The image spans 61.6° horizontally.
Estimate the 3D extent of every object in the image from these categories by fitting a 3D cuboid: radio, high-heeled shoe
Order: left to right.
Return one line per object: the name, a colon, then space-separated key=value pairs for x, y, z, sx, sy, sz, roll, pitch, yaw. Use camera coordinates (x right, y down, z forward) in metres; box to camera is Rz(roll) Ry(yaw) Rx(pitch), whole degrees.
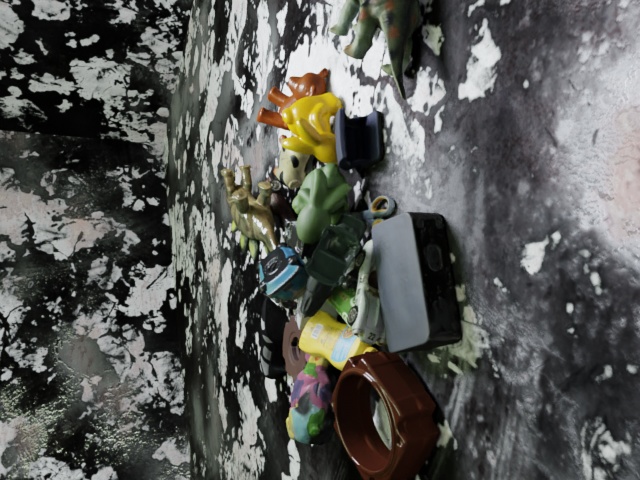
high-heeled shoe: x=-0.146 y=0.278 z=1.523 sx=0.145 sy=0.086 sz=0.248 roll=-5 pitch=98 yaw=53
radio: x=0.160 y=0.070 z=0.912 sx=0.131 sy=0.073 sz=0.229 roll=-32 pitch=62 yaw=60

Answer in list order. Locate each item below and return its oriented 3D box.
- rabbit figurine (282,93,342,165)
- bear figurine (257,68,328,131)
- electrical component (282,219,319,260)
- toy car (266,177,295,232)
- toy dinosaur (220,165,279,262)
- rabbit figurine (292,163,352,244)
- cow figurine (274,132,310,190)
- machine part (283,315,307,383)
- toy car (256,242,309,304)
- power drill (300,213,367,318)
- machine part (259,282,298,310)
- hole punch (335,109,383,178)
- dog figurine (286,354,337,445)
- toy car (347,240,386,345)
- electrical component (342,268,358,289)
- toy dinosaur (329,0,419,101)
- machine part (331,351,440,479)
rabbit figurine: x=-0.001 y=-0.241 z=1.210 sx=0.122 sy=0.162 sz=0.173 roll=-49 pitch=62 yaw=37
bear figurine: x=-0.066 y=-0.361 z=1.353 sx=0.120 sy=0.132 sz=0.196 roll=-69 pitch=9 yaw=-26
electrical component: x=-0.002 y=-0.004 z=1.186 sx=0.115 sy=0.134 sz=0.058 roll=46 pitch=130 yaw=54
toy car: x=-0.100 y=-0.071 z=1.425 sx=0.202 sy=0.053 sz=0.089 roll=61 pitch=162 yaw=4
toy dinosaur: x=-0.171 y=-0.056 z=1.401 sx=0.472 sy=0.105 sz=0.198 roll=-125 pitch=27 yaw=-51
rabbit figurine: x=0.009 y=-0.068 z=1.103 sx=0.170 sy=0.121 sz=0.159 roll=-72 pitch=9 yaw=-45
cow figurine: x=-0.059 y=-0.218 z=1.379 sx=0.127 sy=0.085 sz=0.194 roll=-119 pitch=35 yaw=-44
machine part: x=-0.045 y=0.274 z=1.363 sx=0.179 sy=0.056 sz=0.179 roll=-177 pitch=90 yaw=-66
toy car: x=-0.075 y=0.082 z=1.194 sx=0.109 sy=0.102 sz=0.162 roll=-41 pitch=27 yaw=2
power drill: x=0.021 y=0.052 z=1.036 sx=0.232 sy=0.086 sz=0.207 roll=-61 pitch=-10 yaw=-4
machine part: x=-0.106 y=0.135 z=1.475 sx=0.243 sy=0.079 sz=0.079 roll=17 pitch=104 yaw=63
hole punch: x=0.065 y=-0.205 z=1.111 sx=0.116 sy=0.092 sz=0.142 roll=161 pitch=104 yaw=-68
dog figurine: x=-0.005 y=0.316 z=1.198 sx=0.191 sy=0.108 sz=0.219 roll=-83 pitch=3 yaw=-81
toy car: x=0.100 y=0.094 z=0.986 sx=0.056 sy=0.073 sz=0.202 roll=-35 pitch=37 yaw=50
electrical component: x=0.086 y=0.084 z=1.078 sx=0.063 sy=0.094 sz=0.021 roll=29 pitch=121 yaw=20
toy dinosaur: x=0.114 y=-0.435 z=0.990 sx=0.405 sy=0.131 sz=0.192 roll=60 pitch=142 yaw=38
machine part: x=0.108 y=0.319 z=0.970 sx=0.201 sy=0.087 sz=0.201 roll=53 pitch=135 yaw=43
